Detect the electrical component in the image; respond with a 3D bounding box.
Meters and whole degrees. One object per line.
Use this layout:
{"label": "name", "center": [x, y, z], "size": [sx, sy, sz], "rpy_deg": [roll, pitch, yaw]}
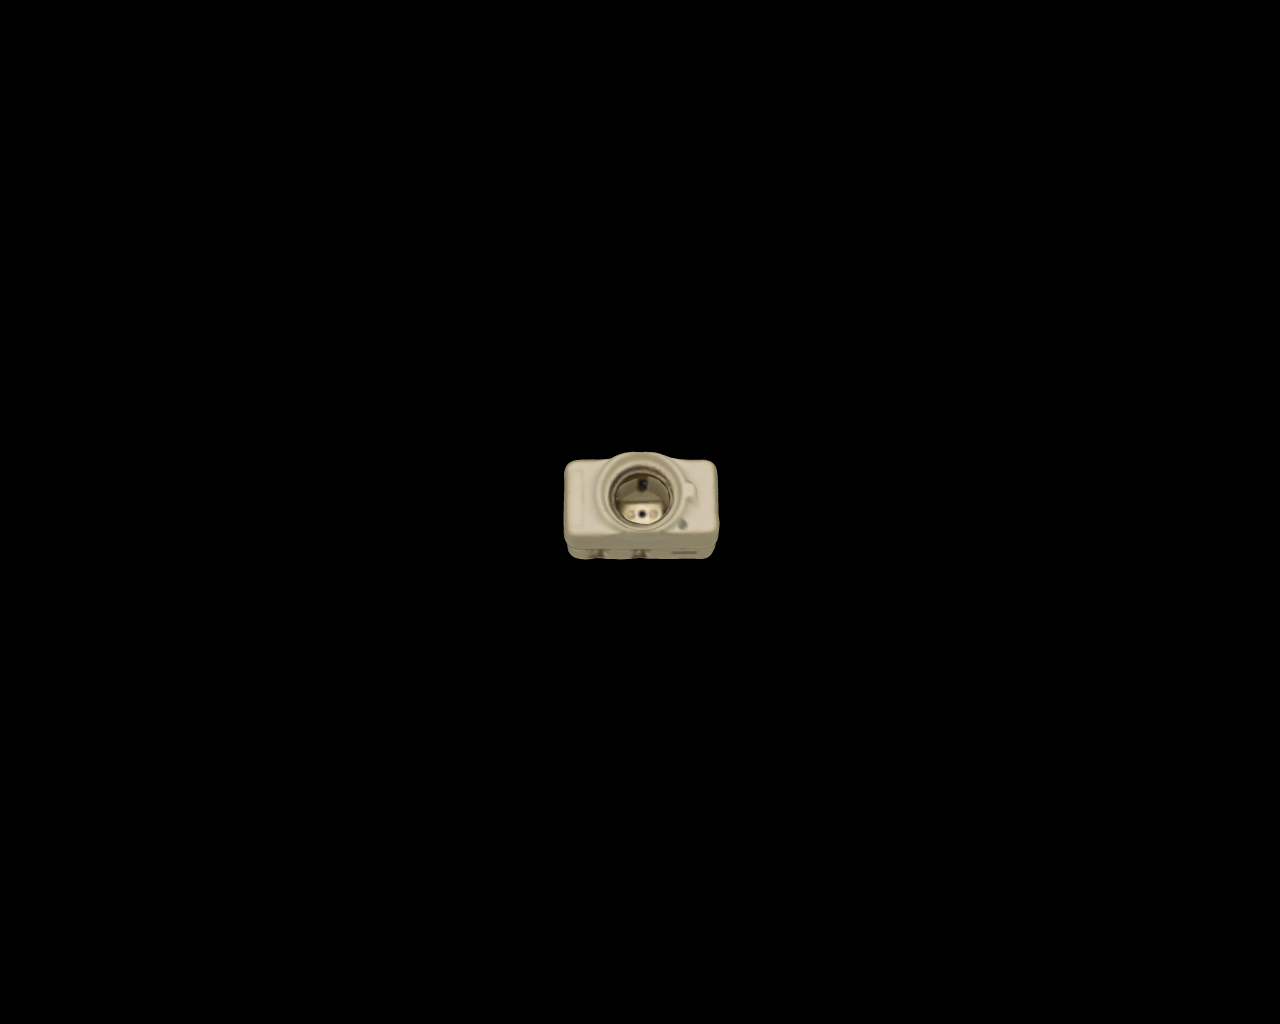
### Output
{"label": "electrical component", "center": [0.001, -0.003, 0.650], "size": [0.089, 0.050, 0.055], "rpy_deg": [0, -21, 0]}
